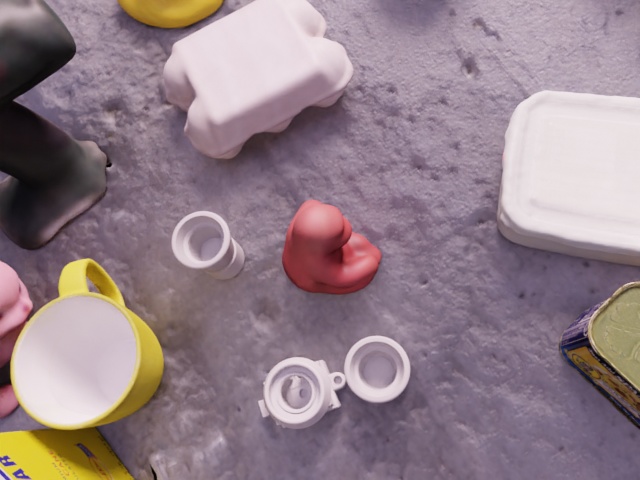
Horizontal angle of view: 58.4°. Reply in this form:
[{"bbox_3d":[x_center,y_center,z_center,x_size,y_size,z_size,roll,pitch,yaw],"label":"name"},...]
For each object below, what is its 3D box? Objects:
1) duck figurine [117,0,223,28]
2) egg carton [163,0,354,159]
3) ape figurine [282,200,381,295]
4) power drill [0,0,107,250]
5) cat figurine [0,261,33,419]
[{"bbox_3d":[-0.146,-0.247,0.518,0.104,0.086,0.077,-1,74,7],"label":"duck figurine"},{"bbox_3d":[-0.054,-0.138,0.484,0.150,0.069,0.107,-29,73,-2],"label":"egg carton"},{"bbox_3d":[0.004,0.002,0.425,0.076,0.092,0.078,-21,72,1],"label":"ape figurine"},{"bbox_3d":[-0.259,-0.066,0.417,0.230,0.208,0.075,-42,73,-5],"label":"power drill"},{"bbox_3d":[-0.258,0.067,0.426,0.067,0.118,0.128,25,79,14],"label":"cat figurine"}]
